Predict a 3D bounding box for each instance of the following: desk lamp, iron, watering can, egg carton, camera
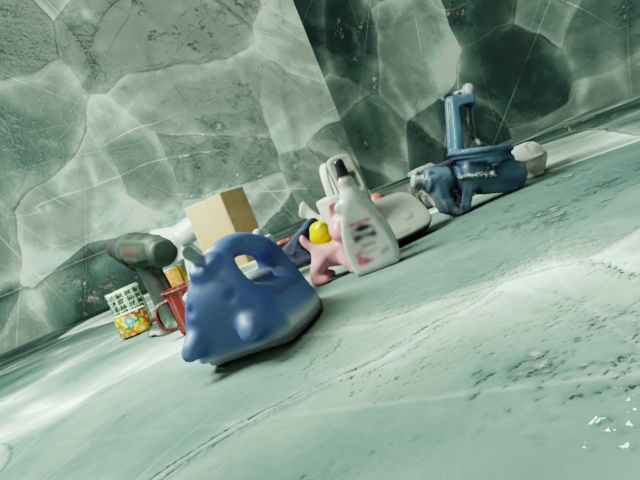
[{"bbox_3d":[-0.327,0.042,1.473,0.203,0.213,0.118,-22,5,6],"label":"desk lamp"},{"bbox_3d":[-0.079,0.049,0.696,0.118,0.141,0.259,-21,5,21],"label":"iron"},{"bbox_3d":[0.035,-0.086,1.355,0.173,0.194,0.101,-23,5,-5],"label":"watering can"},{"bbox_3d":[0.396,-0.153,1.193,0.150,0.069,0.107,-20,5,27],"label":"egg carton"},{"bbox_3d":[0.237,-0.121,1.380,0.136,0.101,0.143,-21,5,13],"label":"camera"}]

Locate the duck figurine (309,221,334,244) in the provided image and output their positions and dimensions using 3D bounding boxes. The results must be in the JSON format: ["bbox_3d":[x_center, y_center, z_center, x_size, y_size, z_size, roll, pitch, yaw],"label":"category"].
[{"bbox_3d":[0.010,0.004,1.120,0.078,0.086,0.104,-24,5,-17],"label":"duck figurine"}]

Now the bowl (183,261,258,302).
[{"bbox_3d":[-0.121,0.086,0.887,0.167,0.075,0.167,-22,5,2],"label":"bowl"}]

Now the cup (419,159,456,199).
[{"bbox_3d":[0.268,-0.118,1.245,0.091,0.095,0.118,-21,5,17],"label":"cup"}]

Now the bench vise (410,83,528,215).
[{"bbox_3d":[0.262,-0.167,1.055,0.208,0.220,0.121,-24,5,-22],"label":"bench vise"}]

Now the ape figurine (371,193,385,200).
[{"bbox_3d":[0.130,-0.055,1.182,0.076,0.092,0.077,-25,6,-29],"label":"ape figurine"}]

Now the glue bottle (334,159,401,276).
[{"bbox_3d":[0.056,-0.038,0.847,0.078,0.173,0.037,-22,5,8],"label":"glue bottle"}]

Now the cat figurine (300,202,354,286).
[{"bbox_3d":[0.029,-0.003,0.919,0.127,0.118,0.067,-21,5,12],"label":"cat figurine"}]

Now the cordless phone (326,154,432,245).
[{"bbox_3d":[0.098,-0.075,1.000,0.148,0.185,0.094,-24,5,-21],"label":"cordless phone"}]

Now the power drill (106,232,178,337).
[{"bbox_3d":[-0.331,0.079,1.112,0.076,0.208,0.229,-27,7,-41],"label":"power drill"}]

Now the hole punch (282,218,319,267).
[{"bbox_3d":[-0.042,0.009,1.270,0.101,0.091,0.109,-21,5,18],"label":"hole punch"}]
